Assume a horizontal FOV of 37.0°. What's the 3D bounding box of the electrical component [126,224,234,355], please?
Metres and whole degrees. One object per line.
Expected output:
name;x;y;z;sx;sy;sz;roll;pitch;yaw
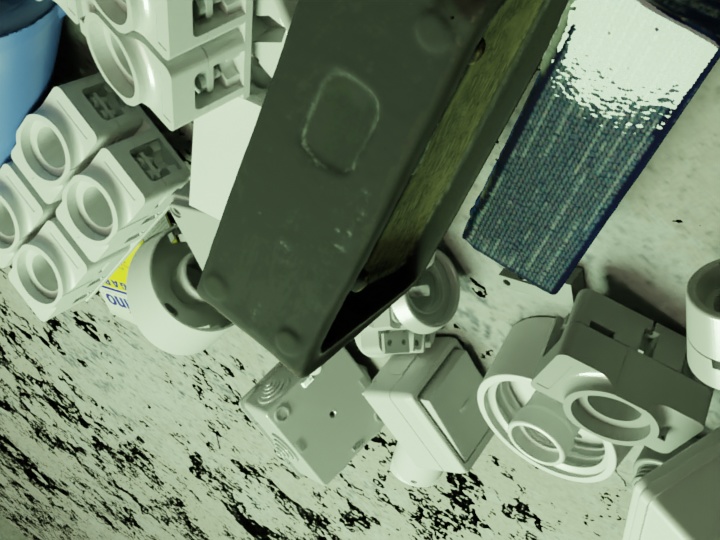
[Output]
electrical component;-0.133;0.013;0.844;0.099;0.099;0.064;47;143;-12

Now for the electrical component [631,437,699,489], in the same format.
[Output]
electrical component;0.190;0.132;0.671;0.043;0.062;0.043;28;148;20

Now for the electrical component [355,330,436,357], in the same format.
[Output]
electrical component;0.025;0.042;0.761;0.046;0.040;0.040;-4;128;45

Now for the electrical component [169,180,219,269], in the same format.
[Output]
electrical component;-0.066;-0.018;0.766;0.109;0.056;0.108;14;141;37

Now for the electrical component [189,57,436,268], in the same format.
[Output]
electrical component;-0.023;-0.059;0.645;0.150;0.062;0.089;26;128;23

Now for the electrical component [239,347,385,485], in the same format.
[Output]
electrical component;-0.032;0.111;0.859;0.099;0.100;0.048;54;160;-22

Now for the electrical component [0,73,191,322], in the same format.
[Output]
electrical component;-0.221;-0.051;0.818;0.105;0.060;0.186;52;131;3

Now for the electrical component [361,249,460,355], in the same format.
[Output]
electrical component;0.027;0.014;0.696;0.057;0.058;0.078;-10;82;48

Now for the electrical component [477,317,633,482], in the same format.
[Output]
electrical component;0.126;0.090;0.688;0.108;0.060;0.108;28;148;20

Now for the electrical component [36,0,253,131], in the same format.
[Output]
electrical component;-0.139;-0.176;0.588;0.186;0.060;0.105;47;153;21

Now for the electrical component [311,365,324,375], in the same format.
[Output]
electrical component;-0.032;0.045;0.813;0.045;0.055;0.045;28;148;20

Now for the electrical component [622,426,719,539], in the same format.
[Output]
electrical component;0.208;0.139;0.607;0.056;0.109;0.108;50;159;36

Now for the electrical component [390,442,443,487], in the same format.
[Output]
electrical component;0.049;0.150;0.872;0.043;0.043;0.081;33;149;14

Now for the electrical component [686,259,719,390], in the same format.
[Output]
electrical component;0.191;0.026;0.539;0.055;0.055;0.047;15;138;37

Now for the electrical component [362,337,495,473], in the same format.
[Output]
electrical component;0.061;0.101;0.776;0.061;0.061;0.096;-4;128;51

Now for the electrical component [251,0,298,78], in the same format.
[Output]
electrical component;-0.055;-0.146;0.599;0.079;0.043;0.077;12;139;41

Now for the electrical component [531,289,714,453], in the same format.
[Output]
electrical component;0.150;0.062;0.612;0.089;0.055;0.050;27;149;0
